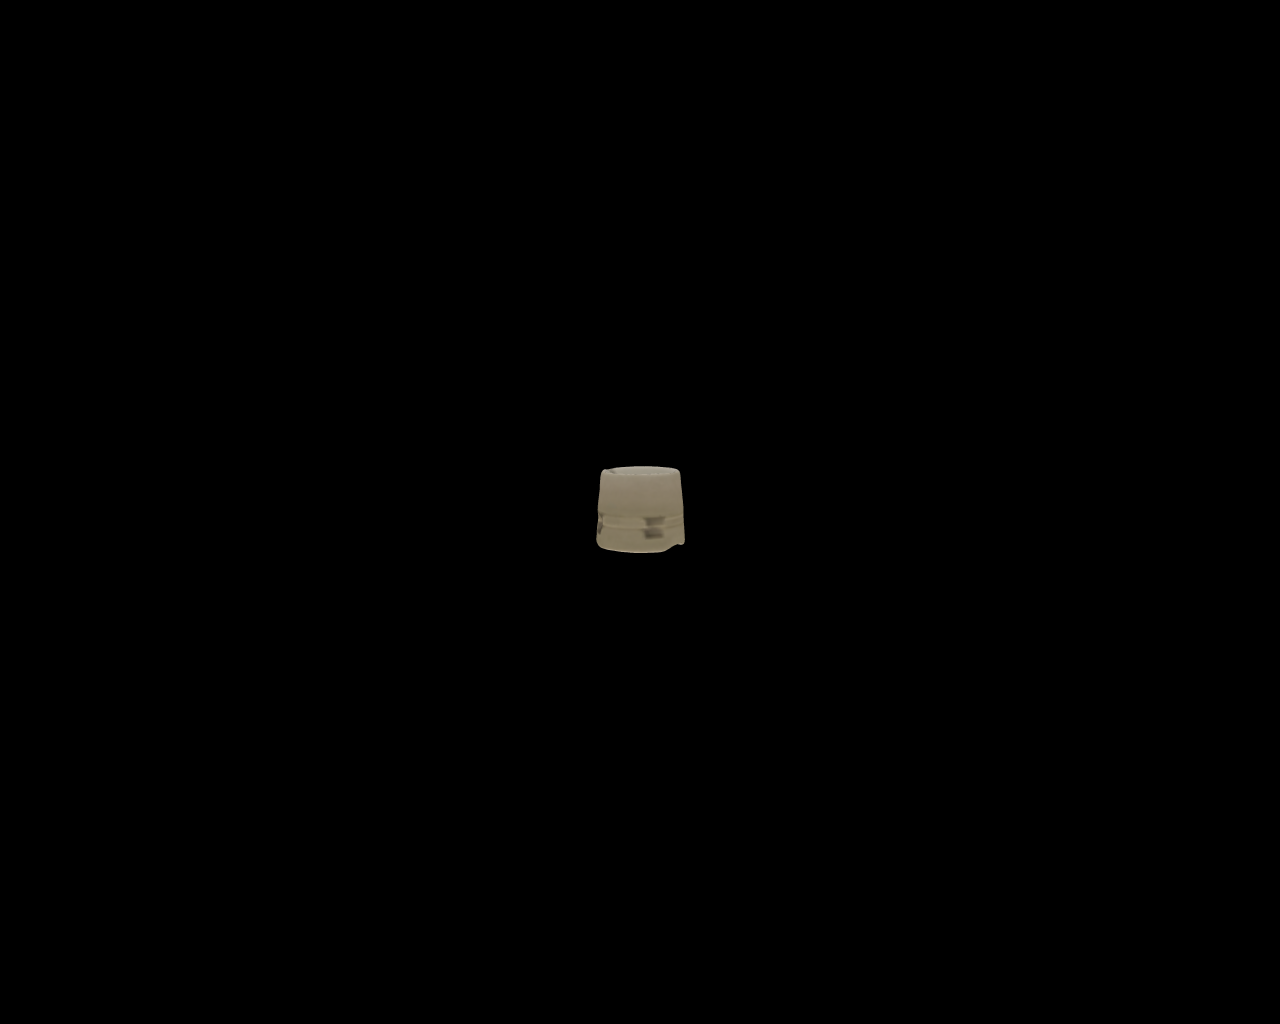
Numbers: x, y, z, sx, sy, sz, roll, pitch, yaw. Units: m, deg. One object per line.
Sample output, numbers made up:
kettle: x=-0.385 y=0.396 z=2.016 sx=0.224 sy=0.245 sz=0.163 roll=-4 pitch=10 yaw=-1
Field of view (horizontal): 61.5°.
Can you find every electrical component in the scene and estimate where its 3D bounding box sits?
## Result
electrical component: x=0.001 y=-0.003 z=0.650 sx=0.055 sy=0.047 sz=0.055 roll=0 pitch=9 yaw=0
